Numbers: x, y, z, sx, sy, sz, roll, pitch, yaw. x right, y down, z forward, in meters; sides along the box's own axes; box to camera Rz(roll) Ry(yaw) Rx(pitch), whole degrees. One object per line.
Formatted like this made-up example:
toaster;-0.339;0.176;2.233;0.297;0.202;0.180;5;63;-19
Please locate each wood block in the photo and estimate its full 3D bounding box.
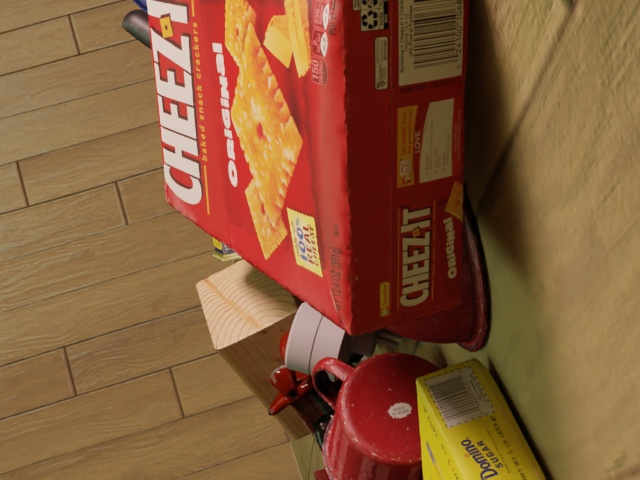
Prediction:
wood block;-0.037;0.112;1.107;0.206;0.090;0.091;58;-173;-49

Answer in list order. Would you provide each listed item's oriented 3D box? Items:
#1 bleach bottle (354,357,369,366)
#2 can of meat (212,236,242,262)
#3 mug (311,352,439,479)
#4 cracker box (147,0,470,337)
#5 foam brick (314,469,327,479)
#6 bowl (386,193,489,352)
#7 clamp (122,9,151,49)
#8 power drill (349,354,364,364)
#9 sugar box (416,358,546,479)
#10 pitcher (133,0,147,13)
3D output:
bleach bottle;0.049;0.200;0.976;0.102;0.068;0.251;86;168;-56
can of meat;-0.075;-0.028;0.974;0.102;0.057;0.084;-168;65;-78
mug;0.041;0.121;0.726;0.117;0.093;0.081;40;154;21
cracker box;-0.016;-0.069;0.535;0.214;0.072;0.164;31;128;54
foam brick;0.041;0.262;1.100;0.053;0.078;0.051;-123;19;-65
bowl;0.042;-0.005;0.620;0.162;0.055;0.162;163;90;-82
clamp;-0.085;-0.135;0.924;0.210;0.036;0.164;2;129;51
power drill;-0.006;0.001;0.976;0.188;0.057;0.184;-127;23;-63
sugar box;0.093;0.158;0.631;0.176;0.048;0.093;84;167;-48
pitcher;-0.132;-0.277;0.972;0.243;0.145;0.149;-120;12;-72
